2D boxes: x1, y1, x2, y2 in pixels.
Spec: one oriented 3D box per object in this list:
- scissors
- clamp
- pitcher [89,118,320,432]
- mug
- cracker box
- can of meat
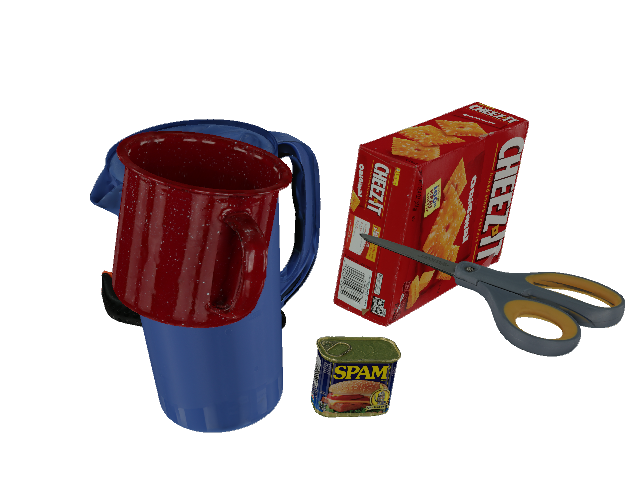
[{"bbox_3d":[0.103,0.035,0.732,0.202,0.016,0.096,11,32,22],"label":"scissors"},{"bbox_3d":[-0.164,0.076,1.116,0.210,0.036,0.164,16,20,30],"label":"clamp"},{"bbox_3d":[-0.083,0.028,0.874,0.149,0.243,0.145,3,29,13],"label":"pitcher"},{"bbox_3d":[-0.061,-0.001,0.565,0.093,0.081,0.117,-5,27,-35],"label":"mug"},{"bbox_3d":[0.111,-0.030,1.025,0.072,0.164,0.213,25,30,31],"label":"cracker box"},{"bbox_3d":[0.041,0.168,1.313,0.102,0.084,0.057,2,24,-15],"label":"can of meat"}]
